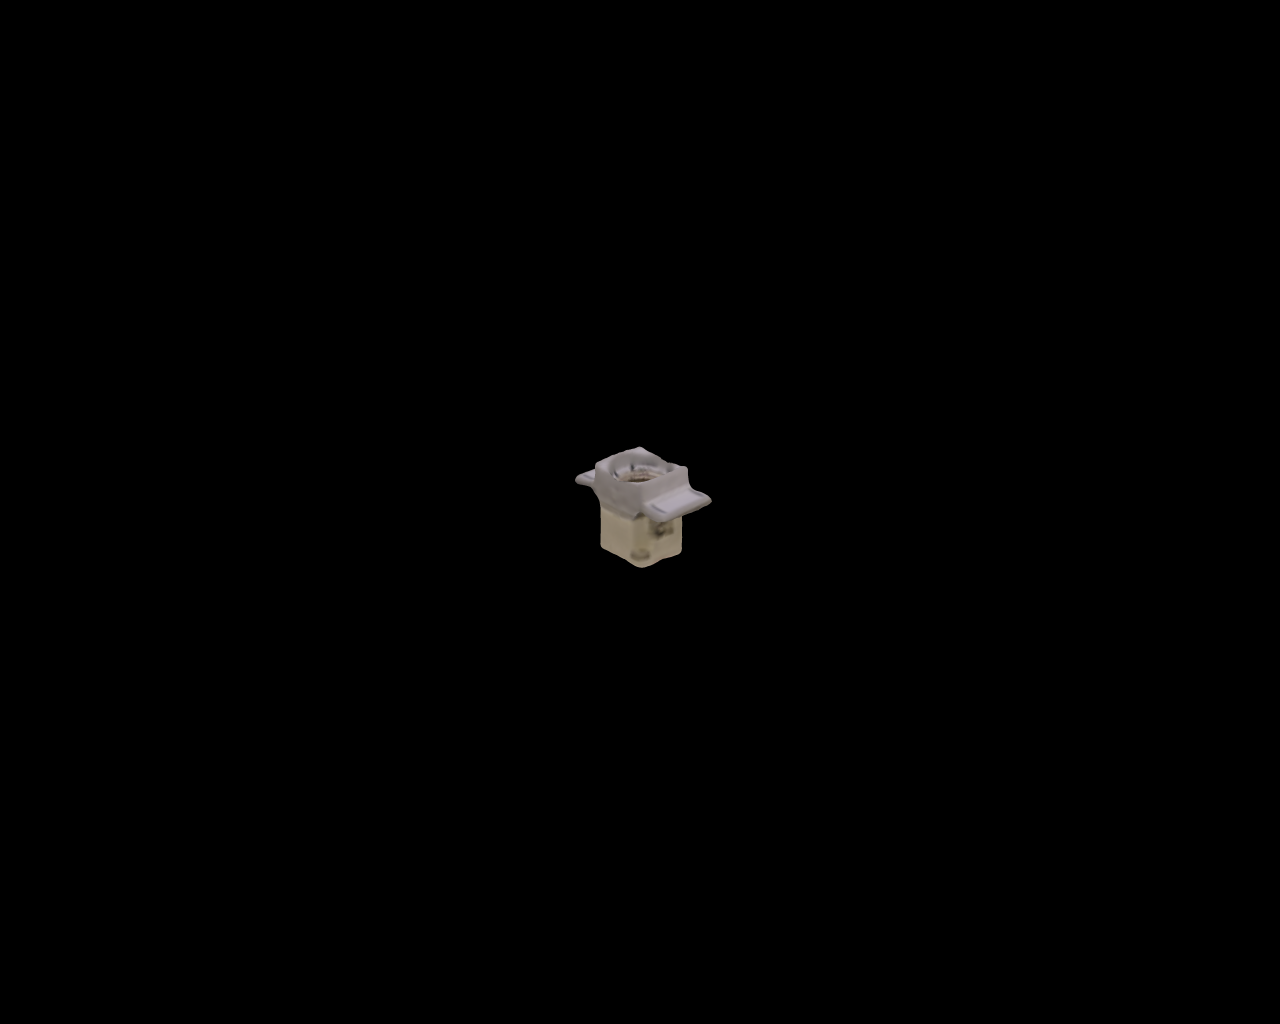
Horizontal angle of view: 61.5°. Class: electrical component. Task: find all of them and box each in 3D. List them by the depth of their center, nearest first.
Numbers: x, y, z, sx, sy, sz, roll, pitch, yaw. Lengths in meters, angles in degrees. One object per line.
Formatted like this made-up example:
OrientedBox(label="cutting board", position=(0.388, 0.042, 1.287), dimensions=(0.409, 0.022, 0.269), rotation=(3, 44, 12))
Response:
OrientedBox(label="electrical component", position=(0.001, -0.003, 0.650), dimensions=(0.042, 0.063, 0.081), rotation=(-21, 33, -36))
